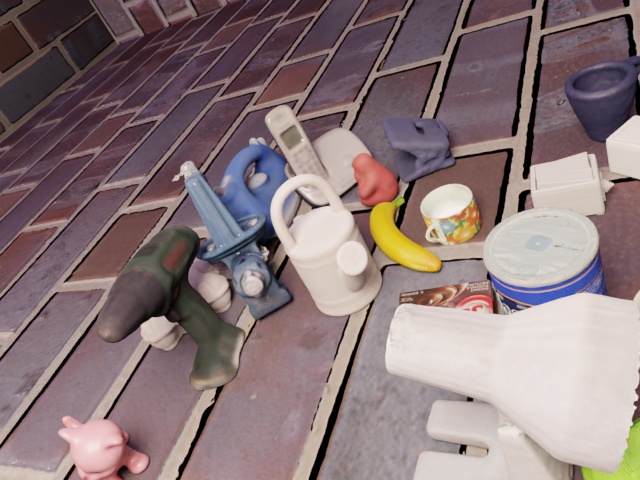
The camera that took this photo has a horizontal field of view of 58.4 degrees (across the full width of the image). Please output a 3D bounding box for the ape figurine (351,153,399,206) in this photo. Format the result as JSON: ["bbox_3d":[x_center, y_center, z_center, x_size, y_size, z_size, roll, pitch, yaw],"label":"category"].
[{"bbox_3d":[0.080,-0.101,0.916,0.075,0.092,0.078,3,45,38],"label":"ape figurine"}]

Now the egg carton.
[{"bbox_3d":[-0.212,0.097,0.884,0.150,0.070,0.107,-36,35,-11],"label":"egg carton"}]

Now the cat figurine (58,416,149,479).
[{"bbox_3d":[-0.268,0.246,0.685,0.127,0.118,0.067,14,52,45],"label":"cat figurine"}]

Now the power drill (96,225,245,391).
[{"bbox_3d":[-0.182,0.096,0.741,0.075,0.209,0.229,-18,35,16],"label":"power drill"}]

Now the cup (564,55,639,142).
[{"bbox_3d":[0.409,-0.196,0.807,0.118,0.095,0.091,-33,34,-7],"label":"cup"}]

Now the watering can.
[{"bbox_3d":[0.009,0.001,0.742,0.172,0.194,0.101,10,50,43],"label":"watering can"}]

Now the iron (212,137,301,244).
[{"bbox_3d":[-0.113,-0.104,1.012,0.118,0.142,0.258,-10,38,25],"label":"iron"}]

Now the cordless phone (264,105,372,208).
[{"bbox_3d":[-0.004,-0.162,0.972,0.148,0.185,0.093,-41,36,-17],"label":"cordless phone"}]

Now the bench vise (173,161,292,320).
[{"bbox_3d":[-0.119,-0.009,0.822,0.122,0.220,0.206,-41,36,-18],"label":"bench vise"}]

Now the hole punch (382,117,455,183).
[{"bbox_3d":[0.161,-0.165,0.944,0.101,0.091,0.108,-22,35,10],"label":"hole punch"}]

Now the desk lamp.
[{"bbox_3d":[0.149,0.131,0.456,0.202,0.214,0.118,-4,41,31],"label":"desk lamp"}]
